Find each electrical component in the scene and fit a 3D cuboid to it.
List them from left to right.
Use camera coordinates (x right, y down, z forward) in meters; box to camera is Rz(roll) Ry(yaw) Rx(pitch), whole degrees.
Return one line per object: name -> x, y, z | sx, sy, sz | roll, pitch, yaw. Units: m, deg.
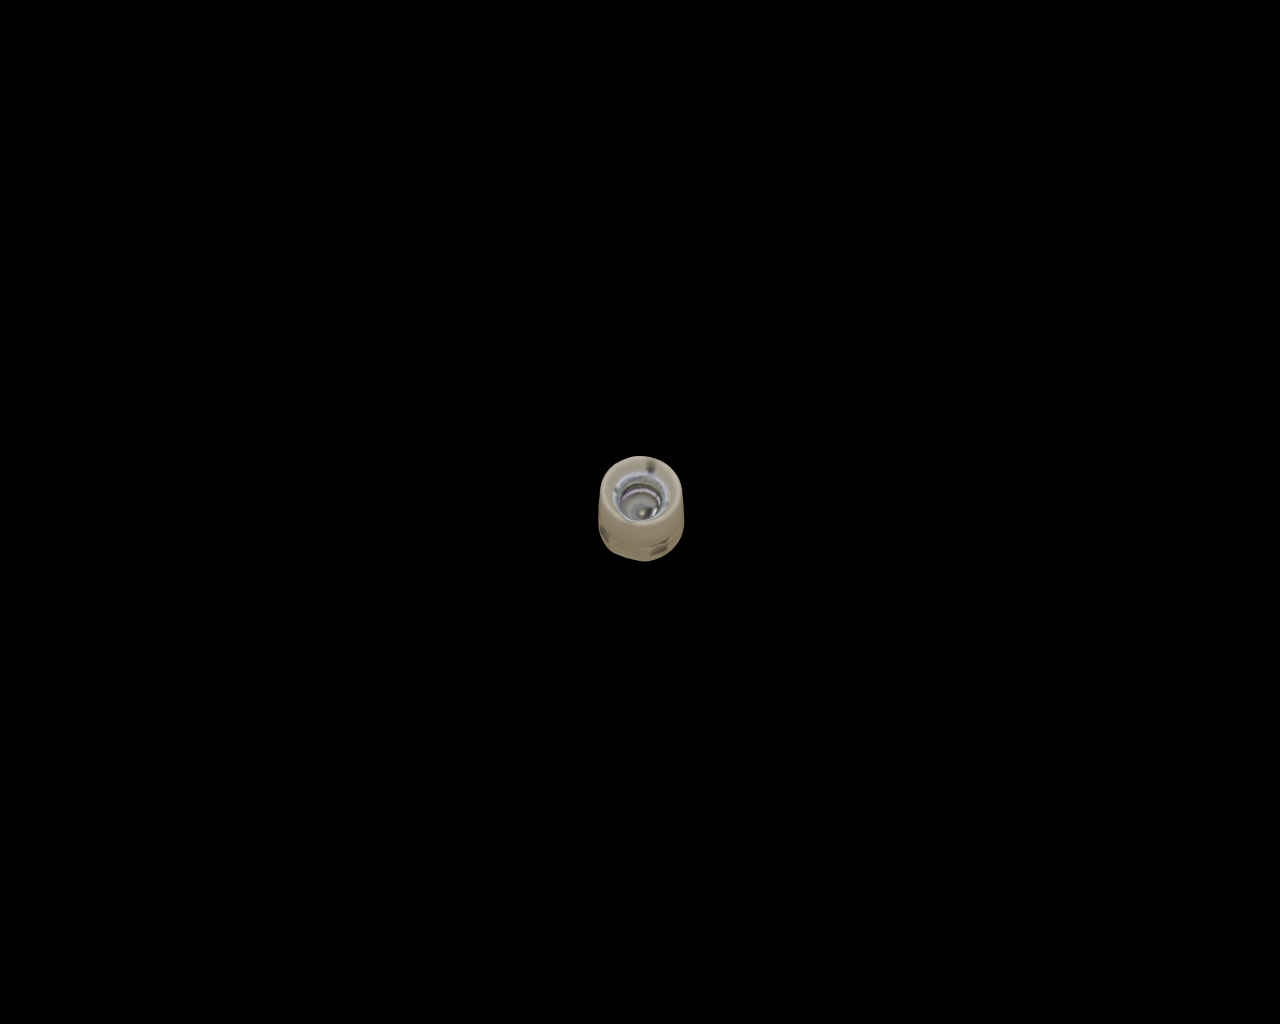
electrical component -> 0.001, -0.003, 0.650 | 0.055, 0.055, 0.047 | 0, -27, 0
